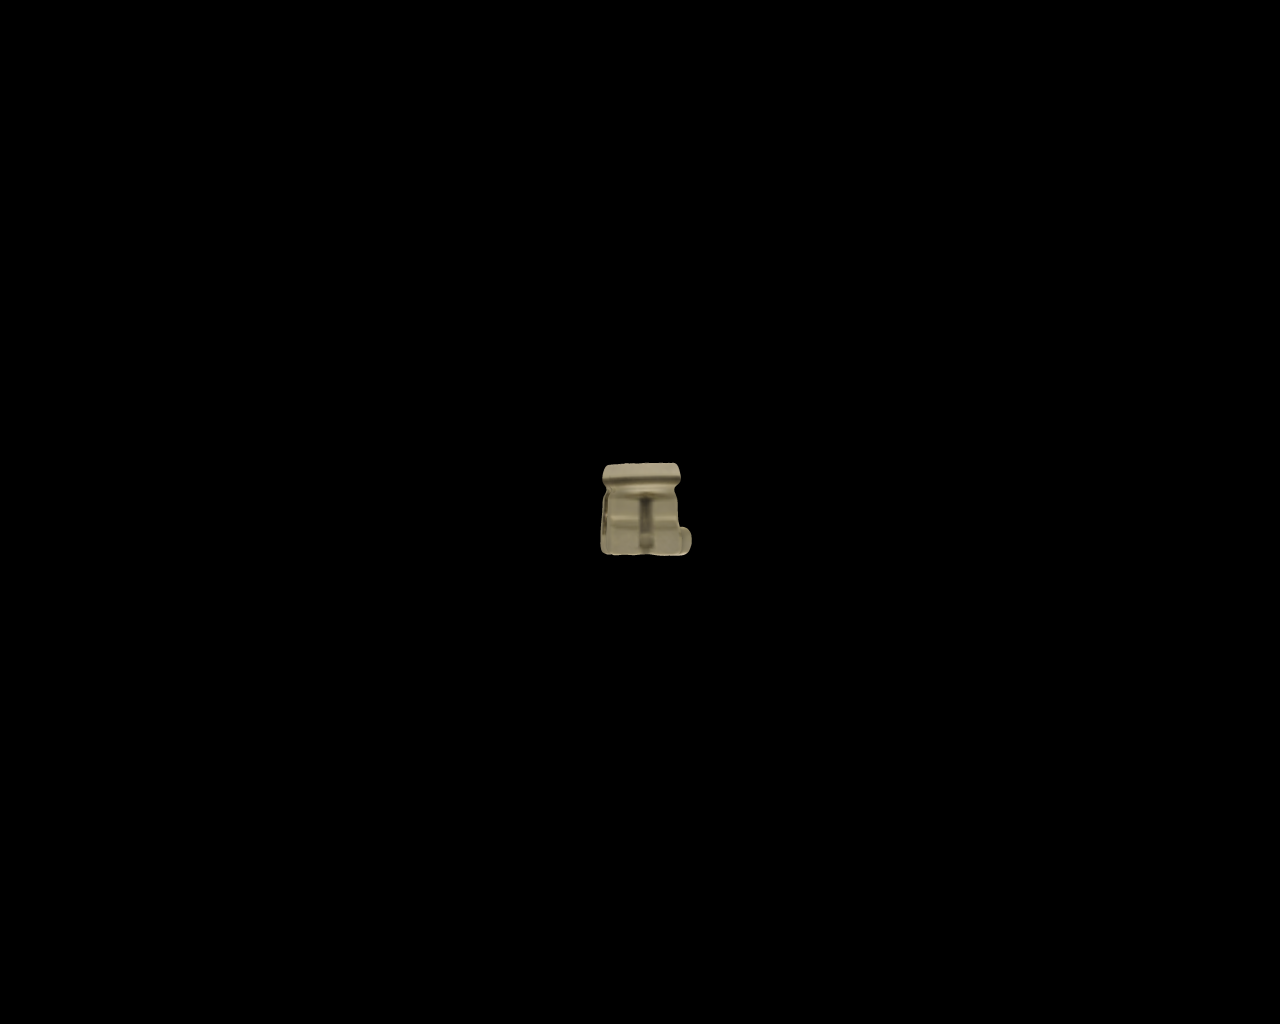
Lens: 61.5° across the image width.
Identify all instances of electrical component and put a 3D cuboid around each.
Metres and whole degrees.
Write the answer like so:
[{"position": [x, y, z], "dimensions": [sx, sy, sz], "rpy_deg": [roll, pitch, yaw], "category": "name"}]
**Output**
[{"position": [0.001, -0.003, 0.650], "dimensions": [0.066, 0.055, 0.048], "rpy_deg": [0, 0, -13], "category": "electrical component"}]
